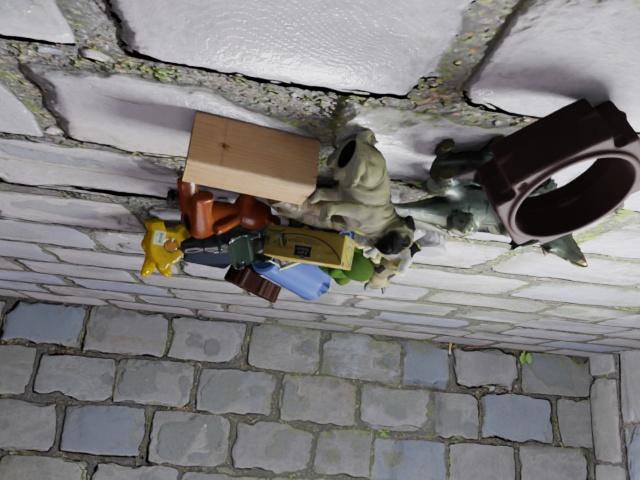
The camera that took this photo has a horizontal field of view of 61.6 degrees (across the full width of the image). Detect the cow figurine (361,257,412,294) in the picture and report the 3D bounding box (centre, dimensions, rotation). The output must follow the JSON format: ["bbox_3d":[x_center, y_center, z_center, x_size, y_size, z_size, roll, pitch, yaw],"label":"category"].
[{"bbox_3d":[0.171,0.064,1.395,0.085,0.127,0.195,15,159,-19],"label":"cow figurine"}]

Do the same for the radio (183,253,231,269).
[{"bbox_3d":[-0.294,0.016,1.478,0.131,0.073,0.229,12,161,-19],"label":"radio"}]

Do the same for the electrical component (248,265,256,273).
[{"bbox_3d":[-0.184,0.076,1.665,0.115,0.058,0.134,-1,162,27],"label":"electrical component"}]

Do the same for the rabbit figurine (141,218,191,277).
[{"bbox_3d":[-0.425,0.020,1.440,0.122,0.162,0.173,2,-174,-34],"label":"rabbit figurine"}]

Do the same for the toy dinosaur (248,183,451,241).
[{"bbox_3d":[0.044,-0.064,1.062,0.472,0.105,0.198,14,171,1],"label":"toy dinosaur"}]

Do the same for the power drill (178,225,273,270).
[{"bbox_3d":[-0.198,0.011,1.236,0.232,0.086,0.207,-14,-171,-20],"label":"power drill"}]

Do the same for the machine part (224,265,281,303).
[{"bbox_3d":[-0.194,0.126,1.566,0.179,0.056,0.179,25,169,5],"label":"machine part"}]

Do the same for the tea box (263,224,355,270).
[{"bbox_3d":[-0.021,0.015,1.116,0.170,0.068,0.098,9,174,15],"label":"tea box"}]

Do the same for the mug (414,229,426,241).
[{"bbox_3d":[0.183,-0.021,1.193,0.107,0.081,0.109,-13,159,31],"label":"mug"}]

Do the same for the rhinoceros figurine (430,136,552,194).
[{"bbox_3d":[0.275,-0.111,0.870,0.190,0.073,0.112,2,162,12],"label":"rhinoceros figurine"}]

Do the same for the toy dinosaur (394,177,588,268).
[{"bbox_3d":[0.300,-0.049,1.010,0.405,0.131,0.192,11,170,10],"label":"toy dinosaur"}]

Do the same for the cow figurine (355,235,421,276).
[{"bbox_3d":[0.152,0.009,1.285,0.167,0.098,0.068,32,178,18],"label":"cow figurine"}]

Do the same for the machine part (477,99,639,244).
[{"bbox_3d":[0.345,-0.087,0.768,0.201,0.087,0.200,-28,142,18],"label":"machine part"}]

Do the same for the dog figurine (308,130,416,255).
[{"bbox_3d":[0.101,-0.073,0.900,0.190,0.121,0.172,21,121,-25],"label":"dog figurine"}]

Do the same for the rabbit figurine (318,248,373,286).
[{"bbox_3d":[0.065,0.043,1.353,0.159,0.121,0.170,40,171,-31],"label":"rabbit figurine"}]

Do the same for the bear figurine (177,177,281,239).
[{"bbox_3d":[-0.184,-0.071,1.116,0.196,0.120,0.131,-14,128,-26],"label":"bear figurine"}]

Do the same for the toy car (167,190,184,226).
[{"bbox_3d":[-0.293,-0.064,1.246,0.089,0.053,0.202,3,162,-2],"label":"toy car"}]

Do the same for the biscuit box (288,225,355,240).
[{"bbox_3d":[-0.003,-0.004,1.255,0.059,0.062,0.203,11,174,-35],"label":"biscuit box"}]
